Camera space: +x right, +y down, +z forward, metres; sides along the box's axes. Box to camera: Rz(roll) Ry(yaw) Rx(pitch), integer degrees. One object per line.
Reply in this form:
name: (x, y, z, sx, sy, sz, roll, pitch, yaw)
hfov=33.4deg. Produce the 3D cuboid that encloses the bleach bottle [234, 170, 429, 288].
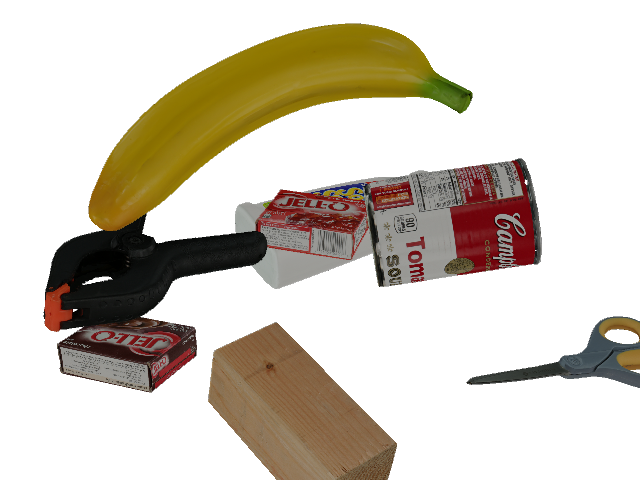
bleach bottle: (0.040, -0.028, 1.159, 0.250, 0.068, 0.103, -19, 43, -23)

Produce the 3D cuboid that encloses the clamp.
clamp: (-0.133, 0.006, 0.741, 0.120, 0.039, 0.171, 27, 34, 32)

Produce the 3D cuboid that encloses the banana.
banana: (-0.026, -0.065, 0.517, 0.197, 0.070, 0.037, -21, -38, -14)

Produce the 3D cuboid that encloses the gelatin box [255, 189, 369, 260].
gelatin box: (-0.005, -0.016, 0.949, 0.089, 0.030, 0.073, 9, 26, 13)

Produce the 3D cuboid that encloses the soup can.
soup can: (0.082, -0.011, 0.674, 0.102, 0.068, 0.068, -9, 0, 2)

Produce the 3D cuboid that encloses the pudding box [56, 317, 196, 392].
pudding box: (-0.196, 0.112, 1.090, 0.114, 0.039, 0.089, 6, 20, 23)

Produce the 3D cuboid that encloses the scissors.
scissors: (0.207, 0.092, 0.876, 0.201, 0.016, 0.096, 4, 30, -10)

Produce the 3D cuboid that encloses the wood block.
wood block: (-0.023, 0.196, 1.150, 0.090, 0.090, 0.206, -23, 50, -33)
